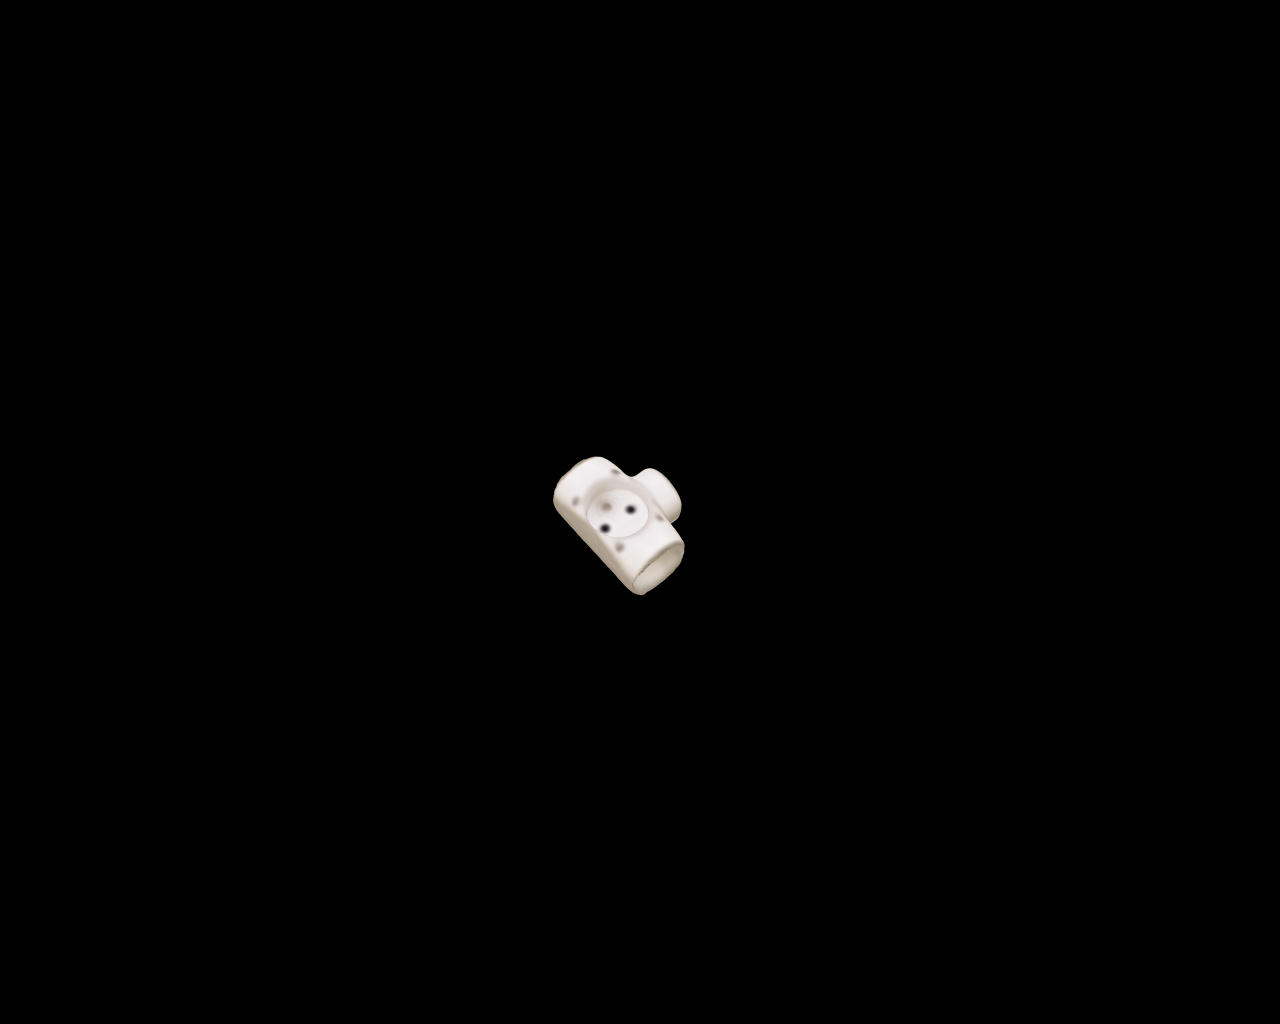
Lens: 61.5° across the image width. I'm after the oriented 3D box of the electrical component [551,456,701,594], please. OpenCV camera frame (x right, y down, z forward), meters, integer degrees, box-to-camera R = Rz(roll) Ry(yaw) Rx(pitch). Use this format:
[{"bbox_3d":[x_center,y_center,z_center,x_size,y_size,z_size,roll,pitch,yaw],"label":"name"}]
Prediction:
[{"bbox_3d":[0.001,-0.003,0.650,0.079,0.077,0.044,-36,-24,-18],"label":"electrical component"}]
